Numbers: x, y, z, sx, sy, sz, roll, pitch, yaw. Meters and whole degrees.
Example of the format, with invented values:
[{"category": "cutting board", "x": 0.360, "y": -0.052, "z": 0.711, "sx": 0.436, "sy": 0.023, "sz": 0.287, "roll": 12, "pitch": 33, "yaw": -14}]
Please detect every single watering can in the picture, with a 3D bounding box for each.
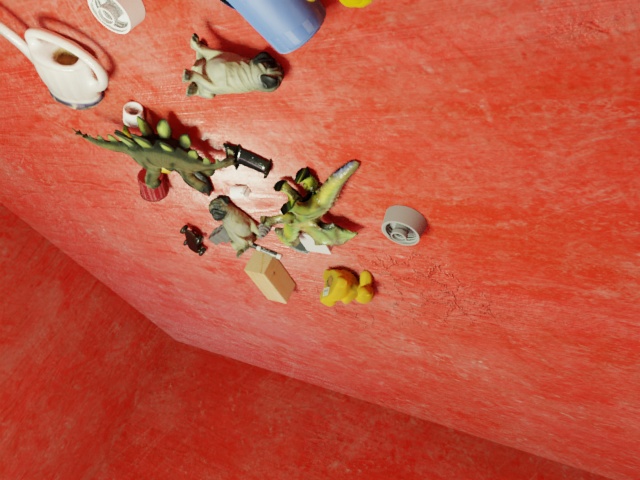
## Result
[{"category": "watering can", "x": -0.677, "y": -0.449, "z": 1.291, "sx": 0.348, "sy": 0.106, "sz": 0.220, "roll": 24, "pitch": -27, "yaw": 5}]

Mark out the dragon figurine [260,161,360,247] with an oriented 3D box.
[{"category": "dragon figurine", "x": 0.004, "y": -0.068, "z": 1.360, "sx": 0.406, "sy": 0.125, "sz": 0.240, "roll": -18, "pitch": -41, "yaw": 39}]
